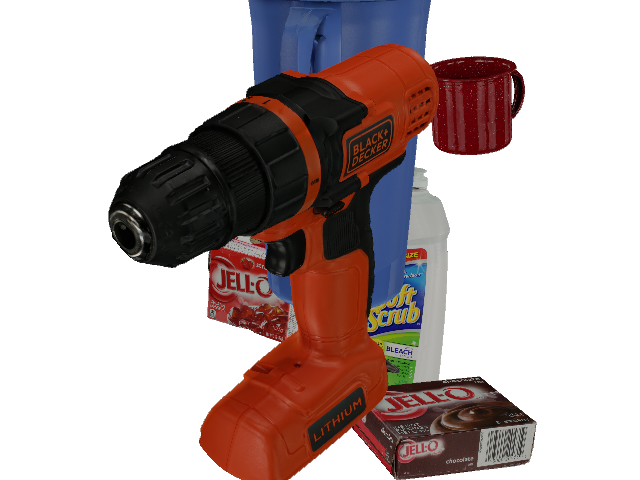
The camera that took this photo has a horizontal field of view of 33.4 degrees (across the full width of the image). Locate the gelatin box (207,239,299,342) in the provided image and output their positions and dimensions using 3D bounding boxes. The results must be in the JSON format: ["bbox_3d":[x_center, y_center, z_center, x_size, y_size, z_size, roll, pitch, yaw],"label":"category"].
[{"bbox_3d":[-0.059,0.044,0.959,0.089,0.073,0.030,16,22,27],"label":"gelatin box"}]

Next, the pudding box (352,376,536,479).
[{"bbox_3d":[0.089,0.138,0.797,0.113,0.039,0.090,-1,16,-20],"label":"pudding box"}]

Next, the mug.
[{"bbox_3d":[0.164,-0.141,1.097,0.117,0.081,0.093,-20,27,-31],"label":"mug"}]

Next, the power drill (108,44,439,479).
[{"bbox_3d":[-0.016,0.019,0.478,0.057,0.188,0.184,28,40,30],"label":"power drill"}]

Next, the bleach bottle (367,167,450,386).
[{"bbox_3d":[0.080,0.049,1.111,0.103,0.251,0.068,8,16,22],"label":"bleach bottle"}]

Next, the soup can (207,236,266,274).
[{"bbox_3d":[-0.074,0.026,1.267,0.102,0.068,0.068,14,5,20],"label":"soup can"}]

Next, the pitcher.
[{"bbox_3d":[0.009,-0.070,0.799,0.149,0.243,0.145,-10,22,-28],"label":"pitcher"}]
